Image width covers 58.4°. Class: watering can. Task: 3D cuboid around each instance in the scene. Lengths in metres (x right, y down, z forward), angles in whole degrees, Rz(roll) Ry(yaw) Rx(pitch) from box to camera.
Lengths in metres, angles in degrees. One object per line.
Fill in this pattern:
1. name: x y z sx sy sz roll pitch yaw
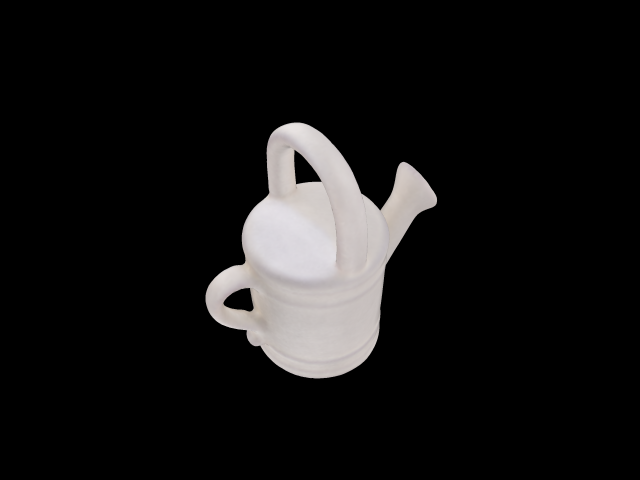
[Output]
1. watering can: 0.002 0.000 0.401 0.100 0.194 0.173 28 53 23
